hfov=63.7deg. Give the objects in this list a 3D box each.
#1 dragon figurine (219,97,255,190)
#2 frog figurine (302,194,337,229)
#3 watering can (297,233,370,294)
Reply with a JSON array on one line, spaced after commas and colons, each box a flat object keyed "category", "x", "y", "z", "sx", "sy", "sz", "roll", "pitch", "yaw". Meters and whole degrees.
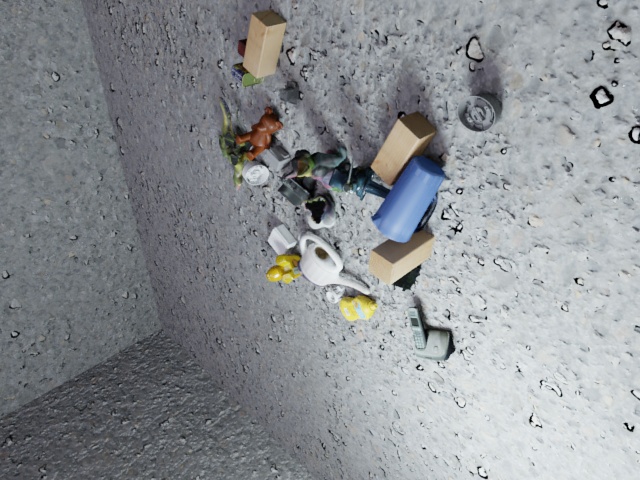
[{"category": "dragon figurine", "x": -0.398, "y": -0.413, "z": 2.242, "sx": 0.243, "sy": 0.123, "sz": 0.405, "roll": 10, "pitch": 119, "yaw": 58}, {"category": "frog figurine", "x": 0.006, "y": -0.098, "z": 1.957, "sx": 0.138, "sy": 0.123, "sz": 0.157, "roll": 34, "pitch": 173, "yaw": 21}, {"category": "watering can", "x": 0.033, "y": 0.123, "z": 2.044, "sx": 0.349, "sy": 0.106, "sz": 0.220, "roll": 46, "pitch": 143, "yaw": 8}]
